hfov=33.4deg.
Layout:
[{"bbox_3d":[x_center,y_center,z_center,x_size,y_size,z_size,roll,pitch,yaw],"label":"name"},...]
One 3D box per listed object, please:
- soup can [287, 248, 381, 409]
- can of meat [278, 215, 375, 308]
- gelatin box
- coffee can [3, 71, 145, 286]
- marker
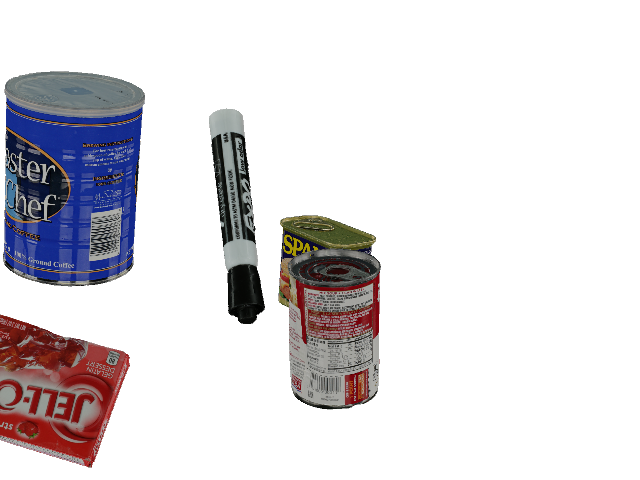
[{"bbox_3d":[0.011,0.065,0.790,0.068,0.102,0.068,-1,20,0],"label":"soup can"},{"bbox_3d":[0.003,0.029,1.039,0.057,0.084,0.102,-9,21,-38],"label":"can of meat"},{"bbox_3d":[-0.175,0.096,0.679,0.089,0.073,0.030,17,-22,-1],"label":"gelatin box"},{"bbox_3d":[-0.191,-0.049,0.823,0.103,0.140,0.103,6,22,-3],"label":"coffee can"},{"bbox_3d":[-0.044,-0.014,0.563,0.020,0.121,0.020,-7,-24,-3],"label":"marker"}]
